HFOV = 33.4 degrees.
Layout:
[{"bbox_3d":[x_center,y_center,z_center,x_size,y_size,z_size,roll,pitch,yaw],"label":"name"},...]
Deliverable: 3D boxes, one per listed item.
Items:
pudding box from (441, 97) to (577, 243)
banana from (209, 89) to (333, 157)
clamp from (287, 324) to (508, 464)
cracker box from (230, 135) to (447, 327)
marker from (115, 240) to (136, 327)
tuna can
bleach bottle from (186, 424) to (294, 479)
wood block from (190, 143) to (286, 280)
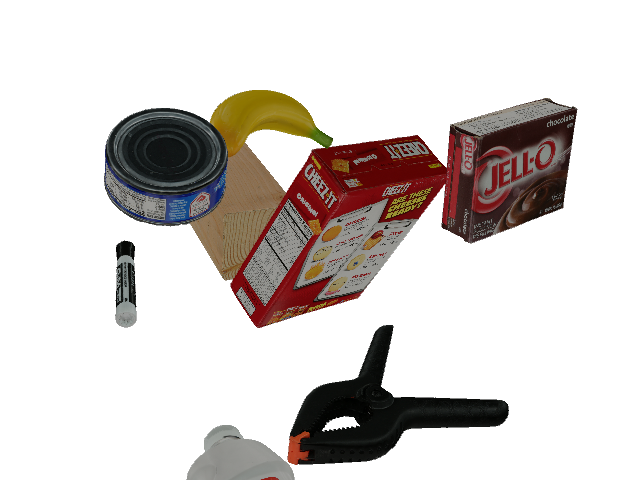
[{"bbox_3d":[0.149,-0.058,0.845,0.113,0.090,0.039,-20,36,-35],"label":"pudding box"},{"bbox_3d":[-0.054,-0.109,0.966,0.070,0.037,0.197,36,23,19],"label":"banana"},{"bbox_3d":[0.060,0.156,0.975,0.165,0.036,0.209,27,36,33],"label":"clamp"},{"bbox_3d":[0.017,-0.011,1.142,0.163,0.072,0.214,-13,-33,-43],"label":"cracker box"},{"bbox_3d":[-0.185,0.038,1.014,0.020,0.020,0.121,0,34,-11],"label":"marker"},{"bbox_3d":[-0.107,-0.053,0.743,0.086,0.086,0.034,0,-40,-11],"label":"tuna can"},{"bbox_3d":[-0.049,0.216,0.718,0.102,0.068,0.251,-11,32,-12],"label":"bleach bottle"},{"bbox_3d":[-0.107,-0.042,1.318,0.090,0.090,0.206,-7,29,-21],"label":"wood block"}]
